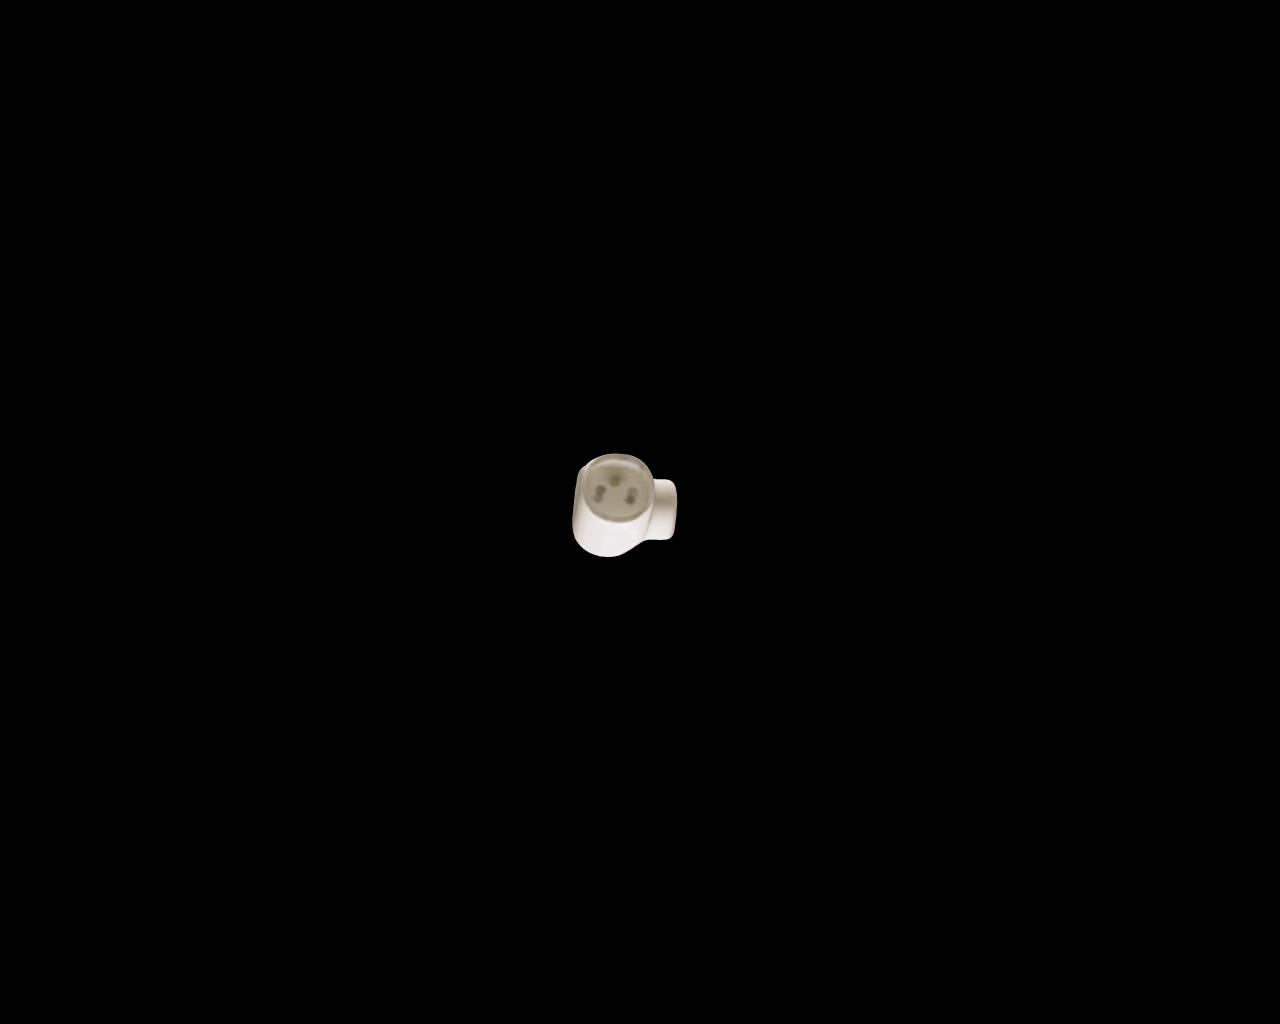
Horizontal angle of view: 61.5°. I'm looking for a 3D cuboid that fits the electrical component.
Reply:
[{"bbox_3d":[0.001,-0.003,0.650,0.079,0.044,0.077,2,-18,-7],"label":"electrical component"}]
